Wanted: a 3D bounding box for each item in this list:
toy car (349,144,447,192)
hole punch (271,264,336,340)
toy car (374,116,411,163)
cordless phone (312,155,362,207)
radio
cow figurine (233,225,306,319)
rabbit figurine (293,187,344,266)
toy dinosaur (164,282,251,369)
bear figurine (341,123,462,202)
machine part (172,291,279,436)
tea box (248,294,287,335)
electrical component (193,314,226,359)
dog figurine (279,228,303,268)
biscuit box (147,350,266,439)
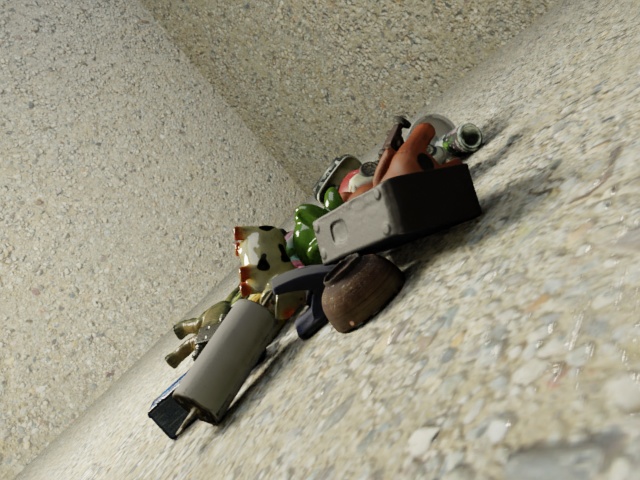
[{"bbox_3d":[0.151,-0.124,1.024,0.202,0.056,0.073,-19,-34,-9],"label":"toy car"},{"bbox_3d":[-0.011,0.072,0.805,0.116,0.092,0.142,-38,3,-4],"label":"hole punch"},{"bbox_3d":[0.154,-0.198,1.133,0.089,0.053,0.202,-63,-1,-1],"label":"toy car"},{"bbox_3d":[0.050,-0.141,1.294,0.146,0.089,0.184,-53,4,0],"label":"cordless phone"},{"bbox_3d":[0.091,-0.027,0.722,0.131,0.073,0.229,-12,-8,-27],"label":"radio"},{"bbox_3d":[-0.079,0.054,0.930,0.127,0.195,0.085,-10,-43,-10],"label":"cow figurine"},{"bbox_3d":[0.032,-0.009,0.912,0.121,0.159,0.170,-34,19,-23],"label":"rabbit figurine"},{"bbox_3d":[-0.210,0.182,1.155,0.198,0.105,0.472,-33,16,2],"label":"toy dinosaur"},{"bbox_3d":[0.133,-0.091,0.937,0.132,0.120,0.196,-42,0,-39],"label":"bear figurine"},{"bbox_3d":[-0.132,0.171,0.771,0.079,0.079,0.243,-32,22,54],"label":"machine part"},{"bbox_3d":[-0.105,0.134,0.989,0.098,0.068,0.170,-37,9,38],"label":"tea box"},{"bbox_3d":[-0.200,0.177,0.990,0.063,0.021,0.094,-16,37,20],"label":"electrical component"},{"bbox_3d":[-0.002,-0.003,1.108,0.219,0.108,0.192,-37,26,-2],"label":"dog figurine"},{"bbox_3d":[-0.181,0.224,0.864,0.203,0.063,0.059,-41,6,-3],"label":"biscuit box"}]
